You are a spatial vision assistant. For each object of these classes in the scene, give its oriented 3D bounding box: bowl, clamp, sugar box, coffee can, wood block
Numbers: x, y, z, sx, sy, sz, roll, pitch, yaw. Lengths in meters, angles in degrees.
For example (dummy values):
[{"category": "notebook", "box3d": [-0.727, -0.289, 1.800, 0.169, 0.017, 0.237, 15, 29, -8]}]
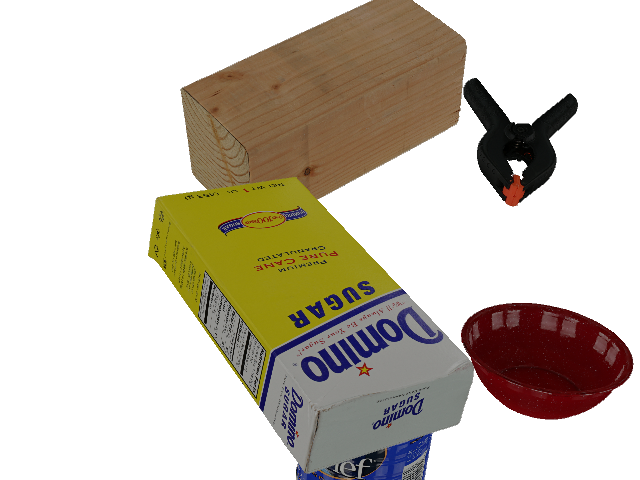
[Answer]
[{"category": "bowl", "box3d": [0.212, 0.122, 1.019, 0.162, 0.055, 0.162, 4, 27, -2]}, {"category": "clamp", "box3d": [0.192, -0.107, 1.090, 0.120, 0.039, 0.171, 12, 45, 14]}, {"category": "sugar box", "box3d": [-0.010, 0.033, 0.547, 0.093, 0.048, 0.176, -12, 38, -31]}, {"category": "coffee can", "box3d": [0.036, 0.131, 0.806, 0.103, 0.140, 0.103, 3, 33, -2]}, {"category": "wood block", "box3d": [0.006, -0.104, 0.834, 0.205, 0.091, 0.090, -29, 54, -24]}]
